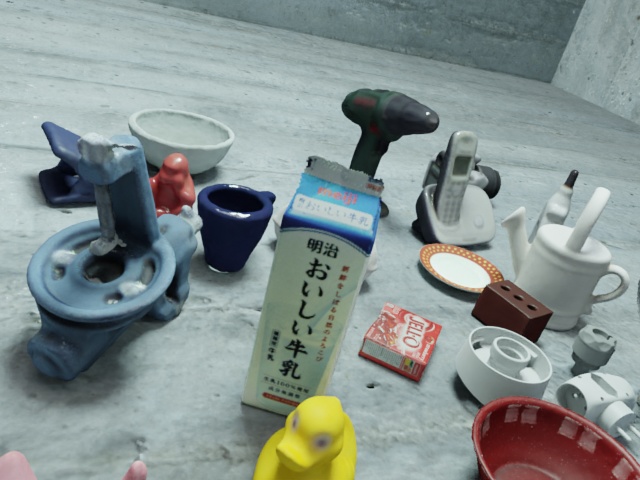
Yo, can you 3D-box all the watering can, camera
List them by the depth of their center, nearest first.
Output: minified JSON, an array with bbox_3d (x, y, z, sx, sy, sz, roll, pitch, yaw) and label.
[{"bbox_3d":[0.332,0.015,0.780,0.172,0.194,0.101,18,27,4],"label":"watering can"},{"bbox_3d":[0.290,-0.117,1.111,0.137,0.101,0.143,5,29,-20],"label":"camera"}]

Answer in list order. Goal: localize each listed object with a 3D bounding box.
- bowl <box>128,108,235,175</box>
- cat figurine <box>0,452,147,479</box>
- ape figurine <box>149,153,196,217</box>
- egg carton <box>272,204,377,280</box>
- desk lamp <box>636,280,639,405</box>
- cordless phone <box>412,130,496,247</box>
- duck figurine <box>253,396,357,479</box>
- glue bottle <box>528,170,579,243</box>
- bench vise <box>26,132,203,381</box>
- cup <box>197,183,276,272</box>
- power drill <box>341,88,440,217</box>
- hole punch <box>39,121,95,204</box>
[{"bbox_3d":[-0.226,-0.151,0.929,0.167,0.075,0.167,12,27,-6],"label":"bowl"},{"bbox_3d":[-0.156,0.165,0.323,0.128,0.118,0.067,-9,36,-40],"label":"cat figurine"},{"bbox_3d":[-0.202,-0.074,0.778,0.077,0.092,0.076,24,28,16],"label":"ape figurine"},{"bbox_3d":[0.007,0.003,0.768,0.107,0.069,0.150,-5,33,-34],"label":"egg carton"},{"bbox_3d":[0.433,0.118,0.619,0.203,0.213,0.118,11,27,-10],"label":"desk lamp"},{"bbox_3d":[0.237,-0.083,0.924,0.148,0.185,0.093,-5,33,-34],"label":"cordless phone"},{"bbox_3d":[-0.004,0.159,0.450,0.077,0.086,0.105,29,30,24],"label":"duck figurine"},{"bbox_3d":[0.369,-0.032,0.911,0.037,0.173,0.078,21,28,12],"label":"glue bottle"},{"bbox_3d":[-0.182,-0.008,0.524,0.121,0.220,0.207,14,27,-3],"label":"bench vise"},{"bbox_3d":[-0.103,-0.014,0.713,0.091,0.095,0.118,29,30,25],"label":"cup"},{"bbox_3d":[0.098,-0.150,0.951,0.076,0.208,0.228,-2,32,-30],"label":"power drill"},{"bbox_3d":[-0.323,-0.107,0.777,0.101,0.091,0.108,-5,33,-34],"label":"hole punch"}]
